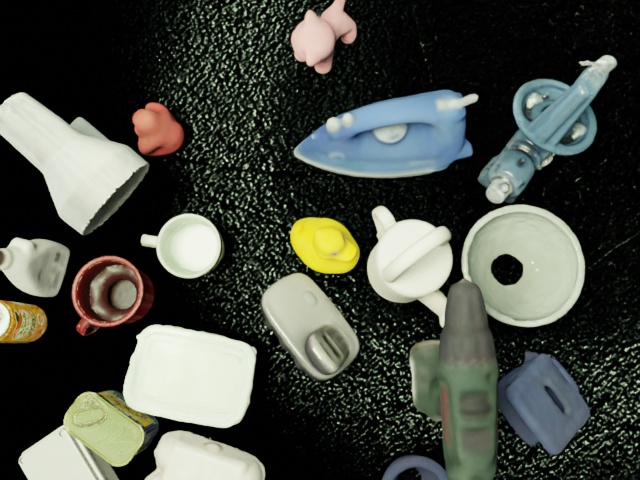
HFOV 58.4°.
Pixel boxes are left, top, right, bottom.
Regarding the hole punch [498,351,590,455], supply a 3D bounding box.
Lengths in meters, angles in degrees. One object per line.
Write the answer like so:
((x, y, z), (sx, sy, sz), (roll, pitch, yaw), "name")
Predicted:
((0.298, 0.213, 0.763), (0.101, 0.091, 0.108), (-36, 83, -6), "hole punch")

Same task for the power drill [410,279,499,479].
((0.165, 0.171, 0.709), (0.075, 0.208, 0.230), (-4, 80, -1), "power drill")

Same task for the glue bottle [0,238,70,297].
((-0.384, 0.030, 0.743), (0.037, 0.173, 0.078), (14, 81, 2), "glue bottle")

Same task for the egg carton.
((-0.151, 0.318, 0.751), (0.150, 0.069, 0.107), (17, 81, 2), "egg carton")

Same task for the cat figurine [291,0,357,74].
((0.002, -0.303, 0.832), (0.067, 0.118, 0.128), (33, 82, 5), "cat figurine")

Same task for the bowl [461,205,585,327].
((0.273, 0.039, 0.800), (0.167, 0.075, 0.167), (0, 80, -1), "bowl")

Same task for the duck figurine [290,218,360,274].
((0.007, 0.003, 0.797), (0.104, 0.086, 0.077), (29, 81, 4), "duck figurine")

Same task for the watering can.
((0.125, 0.030, 0.739), (0.173, 0.194, 0.101), (35, 82, 5), "watering can")

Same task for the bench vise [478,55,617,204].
((0.307, -0.137, 0.756), (0.121, 0.220, 0.207), (20, 81, 3), "bench vise")

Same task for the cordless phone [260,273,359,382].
((-0.015, 0.109, 0.729), (0.094, 0.185, 0.147), (-41, 83, -7), "cordless phone")

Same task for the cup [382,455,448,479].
((0.105, 0.321, 0.740), (0.117, 0.095, 0.092), (-7, 81, -2), "cup")

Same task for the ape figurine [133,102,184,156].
((-0.238, -0.161, 0.818), (0.076, 0.092, 0.078), (28, 81, 4), "ape figurine")

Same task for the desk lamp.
((-0.313, -0.096, 0.745), (0.203, 0.213, 0.118), (39, 82, 6), "desk lamp")

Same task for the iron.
((0.089, -0.156, 0.796), (0.258, 0.141, 0.118), (-9, 81, -2), "iron")
